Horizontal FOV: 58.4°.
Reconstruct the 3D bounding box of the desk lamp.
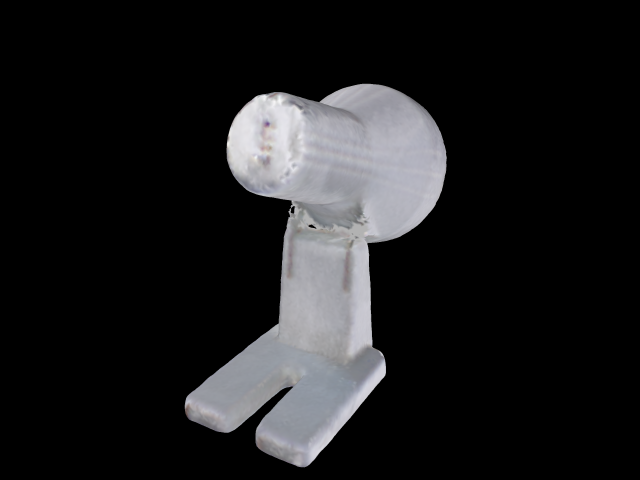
[{"bbox_3d":[0.004,0.001,0.400,0.117,0.214,0.204,10,23,26],"label":"desk lamp"}]
